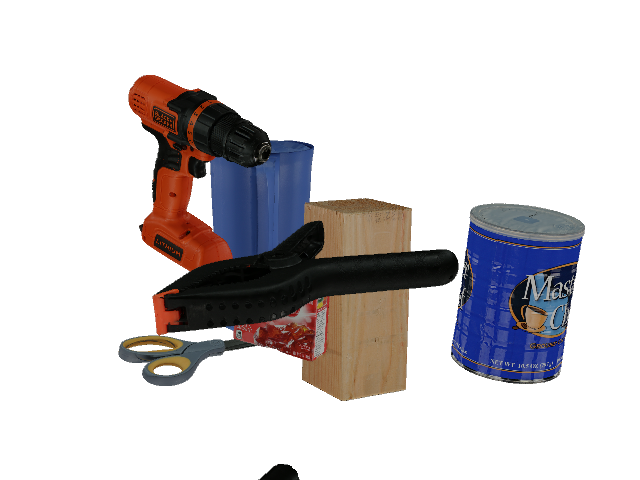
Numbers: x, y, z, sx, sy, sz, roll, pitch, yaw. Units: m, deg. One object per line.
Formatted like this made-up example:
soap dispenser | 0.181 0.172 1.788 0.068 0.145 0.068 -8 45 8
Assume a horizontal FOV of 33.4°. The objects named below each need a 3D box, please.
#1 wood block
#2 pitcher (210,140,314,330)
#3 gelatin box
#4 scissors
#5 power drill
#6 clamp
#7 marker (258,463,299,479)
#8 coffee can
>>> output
wood block | 0.039 0.062 1.191 0.090 0.206 0.091 -5 13 -31
pitcher | -0.076 -0.006 1.356 0.145 0.243 0.148 10 15 36
gelatin box | -0.036 0.062 0.970 0.089 0.073 0.030 14 21 28
scissors | -0.119 0.128 1.176 0.201 0.016 0.096 2 26 -19
power drill | -0.125 -0.061 1.094 0.185 0.188 0.057 30 38 34
clamp | -0.018 0.027 0.750 0.165 0.036 0.209 9 20 44
marker | -0.047 0.140 0.522 0.020 0.020 0.120 0 14 33
coffee can | 0.179 0.046 0.977 0.103 0.140 0.103 5 16 -2
